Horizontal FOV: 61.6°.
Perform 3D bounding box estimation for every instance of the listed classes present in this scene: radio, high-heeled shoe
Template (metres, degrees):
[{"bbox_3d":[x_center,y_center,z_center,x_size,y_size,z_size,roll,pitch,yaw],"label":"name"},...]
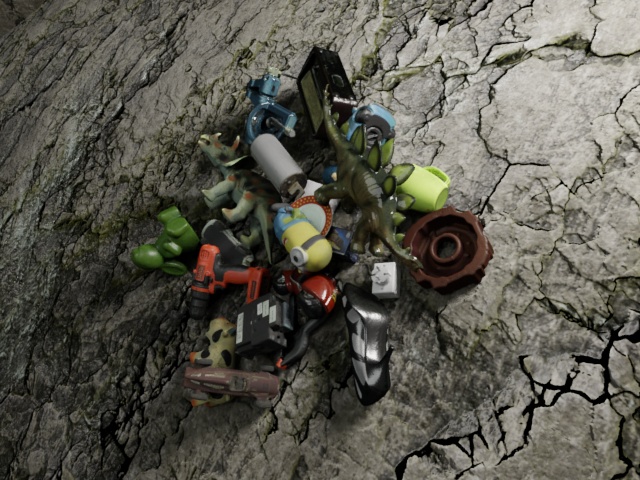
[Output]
[{"bbox_3d":[0.014,-0.372,1.361,0.131,0.073,0.230,-55,42,45],"label":"radio"},{"bbox_3d":[0.083,0.207,1.090,0.145,0.086,0.249,-67,28,25],"label":"high-heeled shoe"}]

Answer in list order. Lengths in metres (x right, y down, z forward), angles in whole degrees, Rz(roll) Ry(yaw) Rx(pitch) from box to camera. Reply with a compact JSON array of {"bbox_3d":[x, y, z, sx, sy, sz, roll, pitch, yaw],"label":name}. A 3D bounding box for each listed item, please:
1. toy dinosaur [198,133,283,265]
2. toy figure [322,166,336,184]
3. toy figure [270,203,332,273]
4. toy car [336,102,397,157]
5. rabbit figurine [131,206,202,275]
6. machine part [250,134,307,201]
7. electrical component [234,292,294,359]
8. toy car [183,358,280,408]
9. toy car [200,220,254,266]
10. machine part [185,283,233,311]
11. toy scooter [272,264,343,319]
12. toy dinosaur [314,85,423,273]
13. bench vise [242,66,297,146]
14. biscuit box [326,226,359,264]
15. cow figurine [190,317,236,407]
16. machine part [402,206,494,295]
[{"bbox_3d":[-0.172,-0.109,1.353,0.192,0.131,0.405,-40,63,-12],"label":"toy dinosaur"},{"bbox_3d":[0.076,-0.132,1.248,0.155,0.057,0.064,25,38,35],"label":"toy figure"},{"bbox_3d":[-0.043,-0.009,1.142,0.089,0.082,0.180,-33,54,3],"label":"toy figure"},{"bbox_3d":[0.098,-0.246,1.277,0.161,0.109,0.103,-57,30,8],"label":"toy car"},{"bbox_3d":[-0.406,0.018,1.402,0.170,0.158,0.121,-35,50,-12],"label":"rabbit figurine"},{"bbox_3d":[-0.101,-0.181,1.302,0.079,0.079,0.243,-42,54,6],"label":"machine part"},{"bbox_3d":[-0.118,0.182,1.150,0.134,0.058,0.115,-24,50,30],"label":"electrical component"},{"bbox_3d":[-0.186,0.300,1.135,0.202,0.053,0.089,10,77,-7],"label":"toy car"},{"bbox_3d":[-0.236,0.021,1.360,0.073,0.056,0.202,-52,55,7],"label":"toy car"},{"bbox_3d":[-0.277,0.130,1.343,0.139,0.039,0.084,-48,61,-1],"label":"machine part"},{"bbox_3d":[-0.011,0.090,1.166,0.135,0.075,0.184,-36,35,-21],"label":"toy scooter"},{"bbox_3d":[0.088,-0.130,1.130,0.198,0.105,0.472,-50,59,30],"label":"toy dinosaur"},{"bbox_3d":[-0.122,-0.334,1.410,0.241,0.128,0.223,40,105,48],"label":"bench vise"},{"bbox_3d":[-0.003,-0.004,1.230,0.203,0.062,0.059,15,76,35],"label":"biscuit box"},{"bbox_3d":[-0.224,0.269,1.212,0.127,0.085,0.195,-17,63,20],"label":"cow figurine"},{"bbox_3d":[0.253,0.021,1.071,0.179,0.056,0.179,-14,60,26],"label":"machine part"}]
